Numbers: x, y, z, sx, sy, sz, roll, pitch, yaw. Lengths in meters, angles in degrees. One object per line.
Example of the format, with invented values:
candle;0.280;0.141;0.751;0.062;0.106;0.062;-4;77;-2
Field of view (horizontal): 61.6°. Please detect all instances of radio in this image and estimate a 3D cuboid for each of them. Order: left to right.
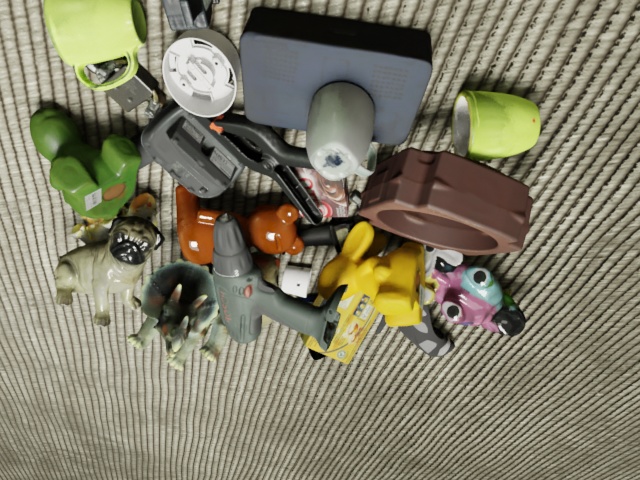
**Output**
radio;0.017;-0.204;0.683;0.230;0.073;0.131;9;138;1

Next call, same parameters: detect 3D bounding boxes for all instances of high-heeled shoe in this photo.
high-heeled shoe;0.208;0.140;1.044;0.248;0.086;0.145;19;107;-37

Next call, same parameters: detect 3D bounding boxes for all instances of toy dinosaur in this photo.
toy dinosaur;-0.211;0.124;0.993;0.131;0.404;0.192;35;100;12

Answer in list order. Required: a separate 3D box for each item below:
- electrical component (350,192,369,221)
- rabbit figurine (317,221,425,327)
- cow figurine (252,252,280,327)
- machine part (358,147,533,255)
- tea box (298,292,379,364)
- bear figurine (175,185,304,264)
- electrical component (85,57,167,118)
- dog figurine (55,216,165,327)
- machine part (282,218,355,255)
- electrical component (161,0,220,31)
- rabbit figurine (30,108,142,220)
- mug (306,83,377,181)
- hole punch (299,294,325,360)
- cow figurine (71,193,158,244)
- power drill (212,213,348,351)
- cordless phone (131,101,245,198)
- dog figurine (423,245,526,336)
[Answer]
electrical component;0.095;-0.054;0.865;0.063;0.021;0.094;-30;125;33
rabbit figurine;0.076;0.053;0.857;0.173;0.162;0.121;-4;164;25
cow figurine;-0.113;0.092;0.976;0.085;0.127;0.194;7;139;-3
machine part;0.171;-0.049;0.750;0.201;0.087;0.201;21;170;-13
tea box;0.045;0.125;0.971;0.098;0.068;0.169;29;98;-19
bear figurine;-0.129;-0.029;0.876;0.196;0.132;0.120;-13;137;-1
electrical component;-0.262;-0.212;0.734;0.078;0.045;0.102;-20;130;25
dog figurine;-0.351;0.019;0.878;0.172;0.121;0.190;26;116;3
machine part;-0.002;-0.003;0.925;0.139;0.039;0.084;-8;143;14
electrical component;-0.150;-0.273;0.598;0.048;0.119;0.074;0;139;8
rabbit figurine;-0.355;-0.122;0.802;0.170;0.121;0.159;46;156;11
mug;0.027;-0.115;0.642;0.081;0.107;0.109;-20;128;30
hole punch;0.013;0.161;1.075;0.116;0.092;0.142;-23;132;-9
cow figurine;-0.336;-0.023;0.930;0.167;0.068;0.098;-13;137;25
power drill;-0.066;0.079;0.809;0.207;0.086;0.231;13;126;6
cordless phone;-0.220;-0.118;0.819;0.184;0.089;0.146;-15;134;38
dog figurine;0.259;0.092;0.938;0.219;0.192;0.108;25;100;-51
